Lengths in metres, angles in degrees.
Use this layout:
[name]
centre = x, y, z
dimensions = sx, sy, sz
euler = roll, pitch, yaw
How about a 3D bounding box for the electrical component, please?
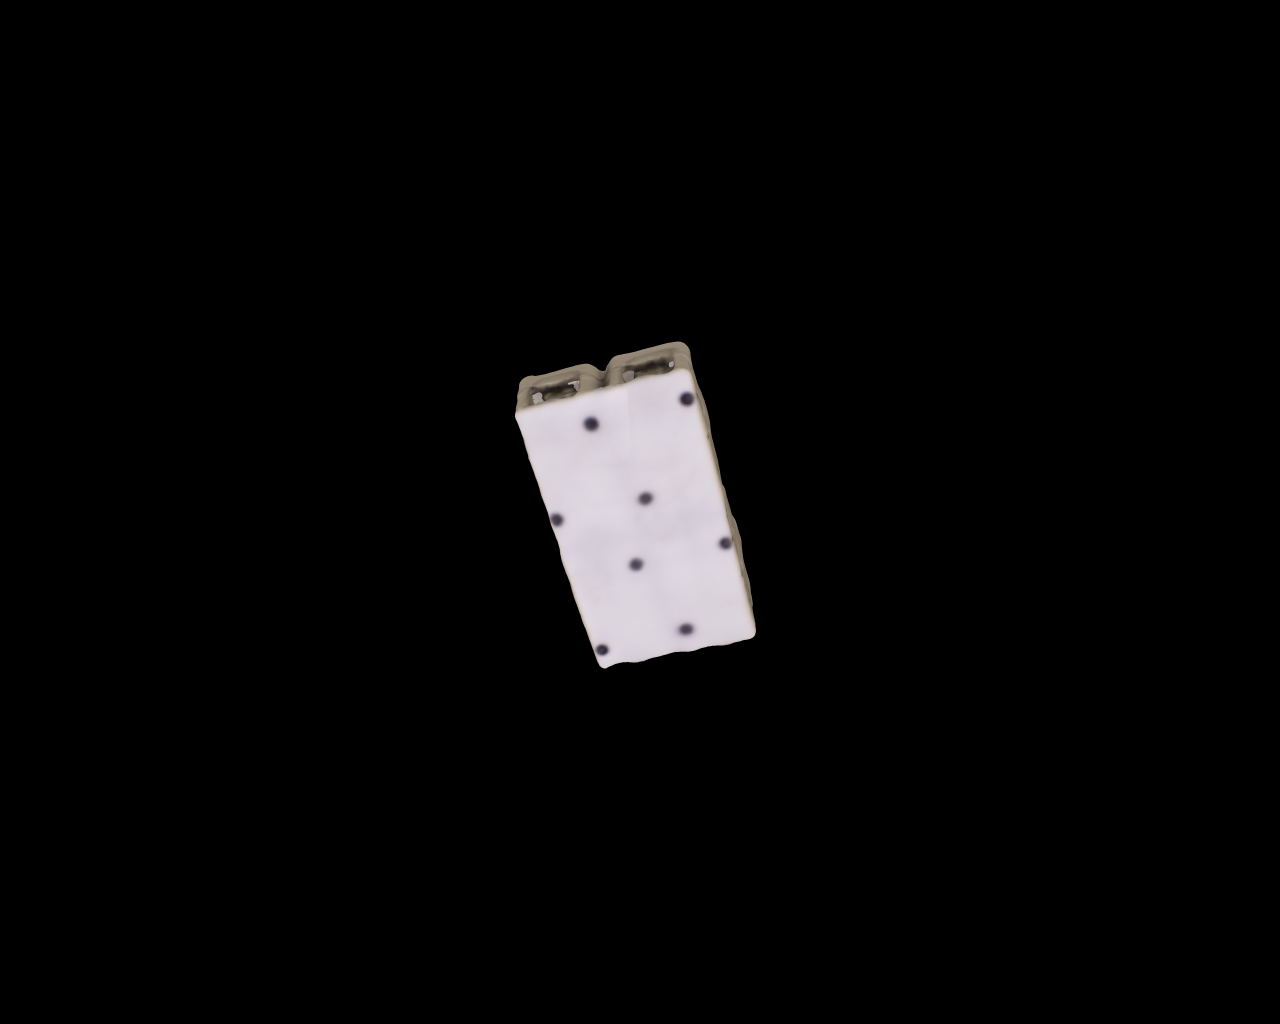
[electrical component]
centre = 0.001, -0.003, 0.650
dimensions = 0.105, 0.186, 0.060
euler = -13, 28, 7
